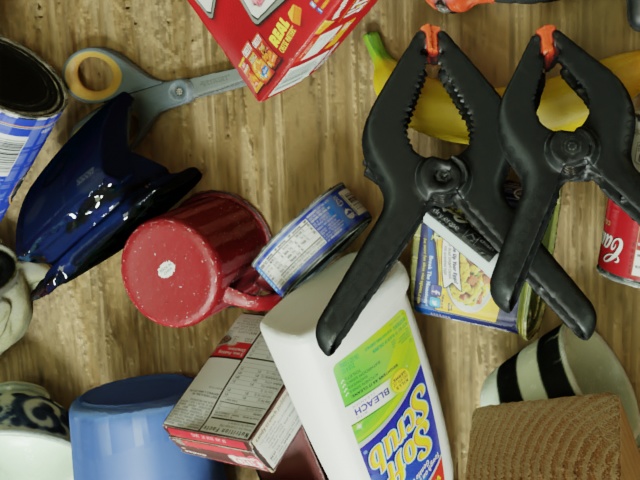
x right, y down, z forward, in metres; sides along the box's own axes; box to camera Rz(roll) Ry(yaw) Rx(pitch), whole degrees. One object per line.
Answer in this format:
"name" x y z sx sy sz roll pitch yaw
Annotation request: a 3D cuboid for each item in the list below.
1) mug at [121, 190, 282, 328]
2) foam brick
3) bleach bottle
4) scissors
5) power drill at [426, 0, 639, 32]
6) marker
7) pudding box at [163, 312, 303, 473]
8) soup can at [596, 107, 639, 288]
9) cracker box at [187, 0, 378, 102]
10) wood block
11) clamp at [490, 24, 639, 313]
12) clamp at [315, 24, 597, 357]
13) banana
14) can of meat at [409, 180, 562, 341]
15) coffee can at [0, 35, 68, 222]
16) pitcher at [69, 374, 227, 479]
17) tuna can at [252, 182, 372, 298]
"mug" -0.081 0.021 0.777 0.117 0.081 0.093 28 111 15
"foam brick" -0.010 0.148 0.779 0.051 0.078 0.053 -21 95 25
"bleach bottle" 0.049 0.138 0.734 0.068 0.102 0.251 17 136 54
"scissors" -0.116 -0.125 0.794 0.202 0.016 0.096 -26 91 26
"power drill" 0.156 -0.206 0.638 0.188 0.057 0.184 6 100 23
"marker" 0.074 -0.015 0.677 0.121 0.020 0.020 40 114 15
"pudding box" -0.045 0.104 0.752 0.090 0.113 0.039 2 138 41
"soup can" 0.211 -0.025 0.650 0.069 0.068 0.102 11 105 20
"cracker box" -0.048 -0.218 0.675 0.214 0.072 0.164 56 153 3
"wood block" 0.165 0.197 0.659 0.091 0.090 0.206 -11 128 25
"clamp" 0.137 -0.040 0.615 0.120 0.039 0.171 -17 67 1
"clamp" 0.066 -0.028 0.651 0.164 0.036 0.210 -10 76 0
"banana" 0.115 -0.095 0.692 0.198 0.037 0.070 8 105 21
"can of meat" 0.108 0.007 0.708 0.084 0.057 0.102 11 105 23
"coffee can" -0.270 -0.075 0.817 0.103 0.102 0.140 42 119 9
"pitcher" -0.131 0.232 0.831 0.149 0.145 0.243 -5 97 11
"tuna can" -0.005 0.001 0.738 0.034 0.086 0.086 48 115 5
